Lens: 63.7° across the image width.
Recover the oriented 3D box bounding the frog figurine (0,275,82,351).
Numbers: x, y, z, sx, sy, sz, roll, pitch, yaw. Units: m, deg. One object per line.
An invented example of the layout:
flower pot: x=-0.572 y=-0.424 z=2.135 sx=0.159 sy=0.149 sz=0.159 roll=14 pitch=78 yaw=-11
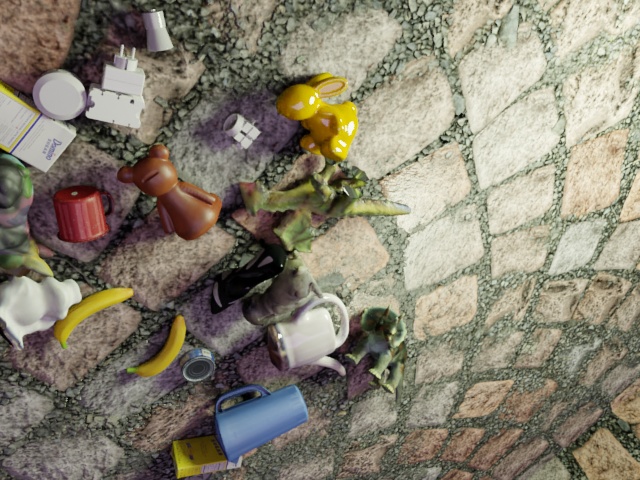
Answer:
frog figurine: x=-0.570 y=0.120 z=1.023 sx=0.162 sy=0.123 sz=0.135 roll=-47 pitch=128 yaw=-39

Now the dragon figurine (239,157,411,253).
dragon figurine: x=0.004 y=-0.060 z=1.189 sx=0.407 sy=0.125 sz=0.239 roll=24 pitch=124 yaw=-32

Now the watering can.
watering can: x=-0.024 y=0.283 z=1.359 sx=0.225 sy=0.106 sz=0.339 roll=-18 pitch=128 yaw=-15
